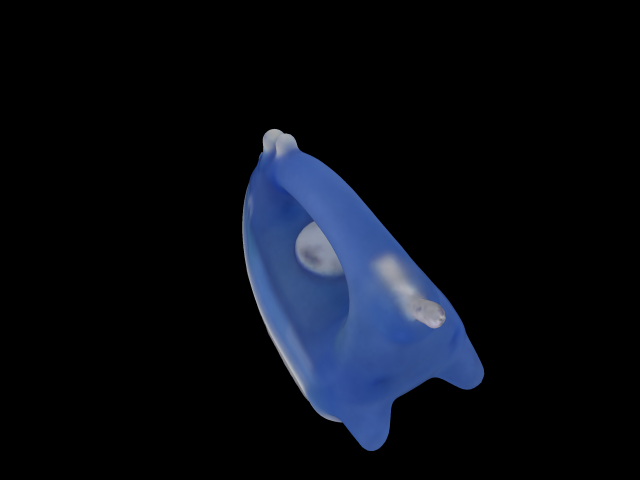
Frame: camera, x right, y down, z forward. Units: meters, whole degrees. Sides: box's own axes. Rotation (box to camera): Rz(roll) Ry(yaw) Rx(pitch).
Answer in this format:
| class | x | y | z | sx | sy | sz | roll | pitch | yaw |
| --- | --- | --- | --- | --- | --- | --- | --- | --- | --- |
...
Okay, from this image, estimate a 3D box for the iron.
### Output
| class | x | y | z | sx | sy | sz | roll | pitch | yaw |
| --- | --- | --- | --- | --- | --- | --- | --- | --- | --- |
| iron | 0.004 | 0.001 | 0.400 | 0.119 | 0.141 | 0.257 | -26 | 58 | -18 |
